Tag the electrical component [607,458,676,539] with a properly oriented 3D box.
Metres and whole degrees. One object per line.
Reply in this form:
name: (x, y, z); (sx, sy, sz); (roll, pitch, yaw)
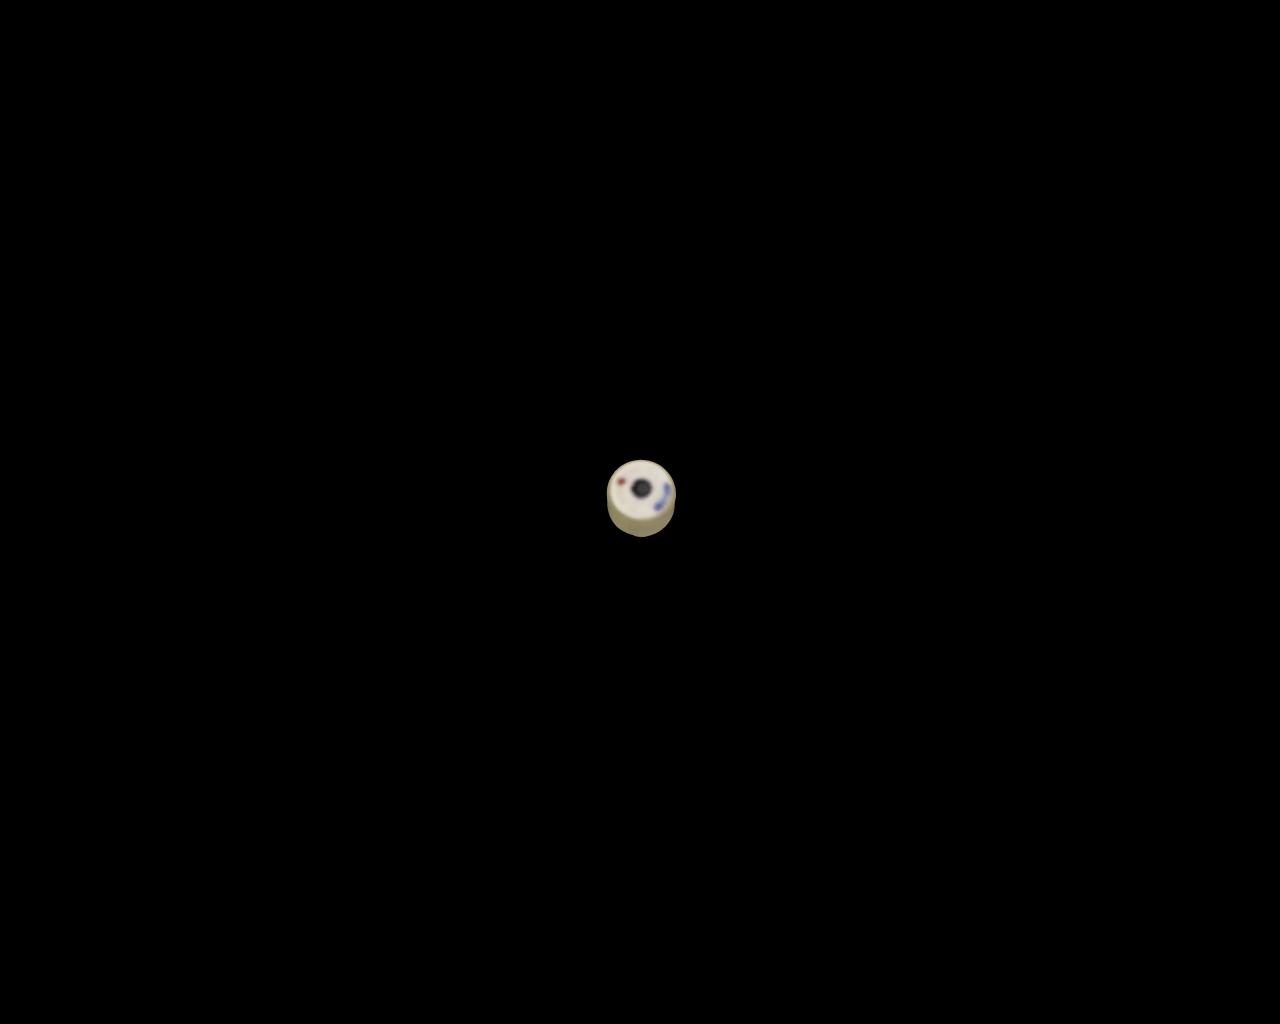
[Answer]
electrical component: (0.001, -0.003, 0.650); (0.040, 0.040, 0.078); (0, -20, 0)
